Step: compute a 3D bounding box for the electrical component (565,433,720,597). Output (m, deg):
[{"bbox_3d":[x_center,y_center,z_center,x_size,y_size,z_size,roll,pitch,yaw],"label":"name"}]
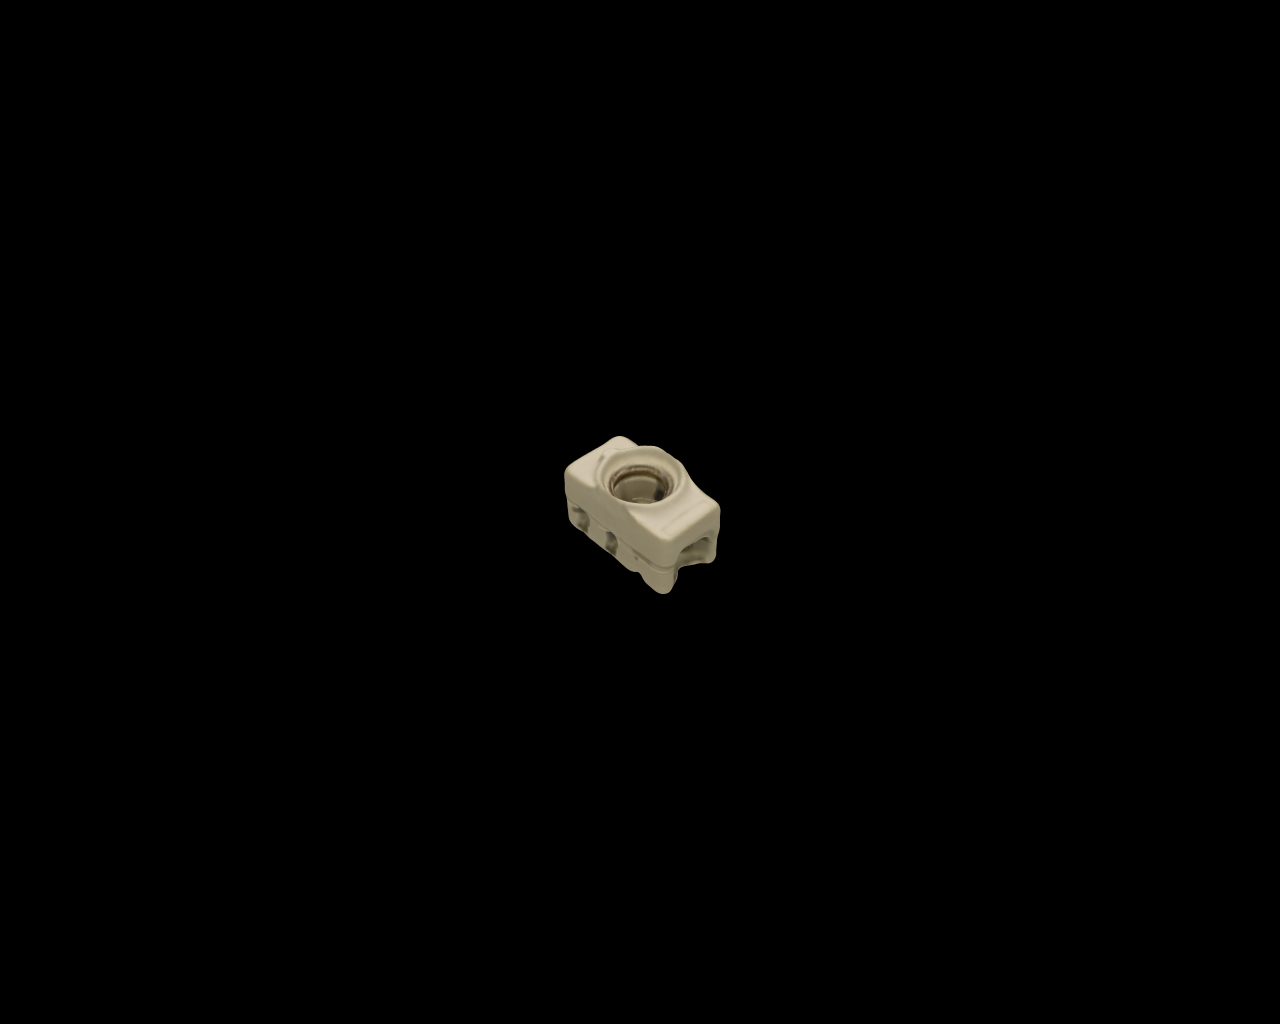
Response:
[{"bbox_3d":[0.001,-0.003,0.650,0.050,0.055,0.089,-33,54,-29],"label":"electrical component"}]
